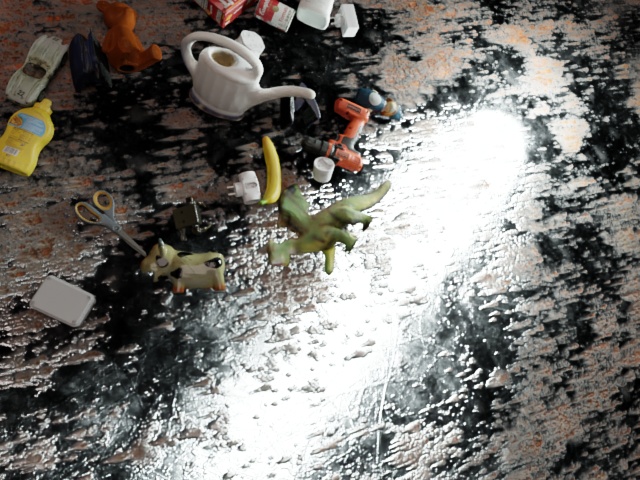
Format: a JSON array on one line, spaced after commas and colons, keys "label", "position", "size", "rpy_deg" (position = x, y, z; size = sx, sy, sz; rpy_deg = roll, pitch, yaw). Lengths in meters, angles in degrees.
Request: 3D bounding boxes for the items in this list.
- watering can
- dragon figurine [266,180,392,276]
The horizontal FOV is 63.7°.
[{"label": "watering can", "position": [-0.200, -0.388, 1.311], "size": [0.347, 0.220, 0.106], "rpy_deg": [27, 53, -8]}, {"label": "dragon figurine", "position": [0.004, -0.068, 1.352], "size": [0.243, 0.120, 0.418], "rpy_deg": [33, 60, 3]}]
